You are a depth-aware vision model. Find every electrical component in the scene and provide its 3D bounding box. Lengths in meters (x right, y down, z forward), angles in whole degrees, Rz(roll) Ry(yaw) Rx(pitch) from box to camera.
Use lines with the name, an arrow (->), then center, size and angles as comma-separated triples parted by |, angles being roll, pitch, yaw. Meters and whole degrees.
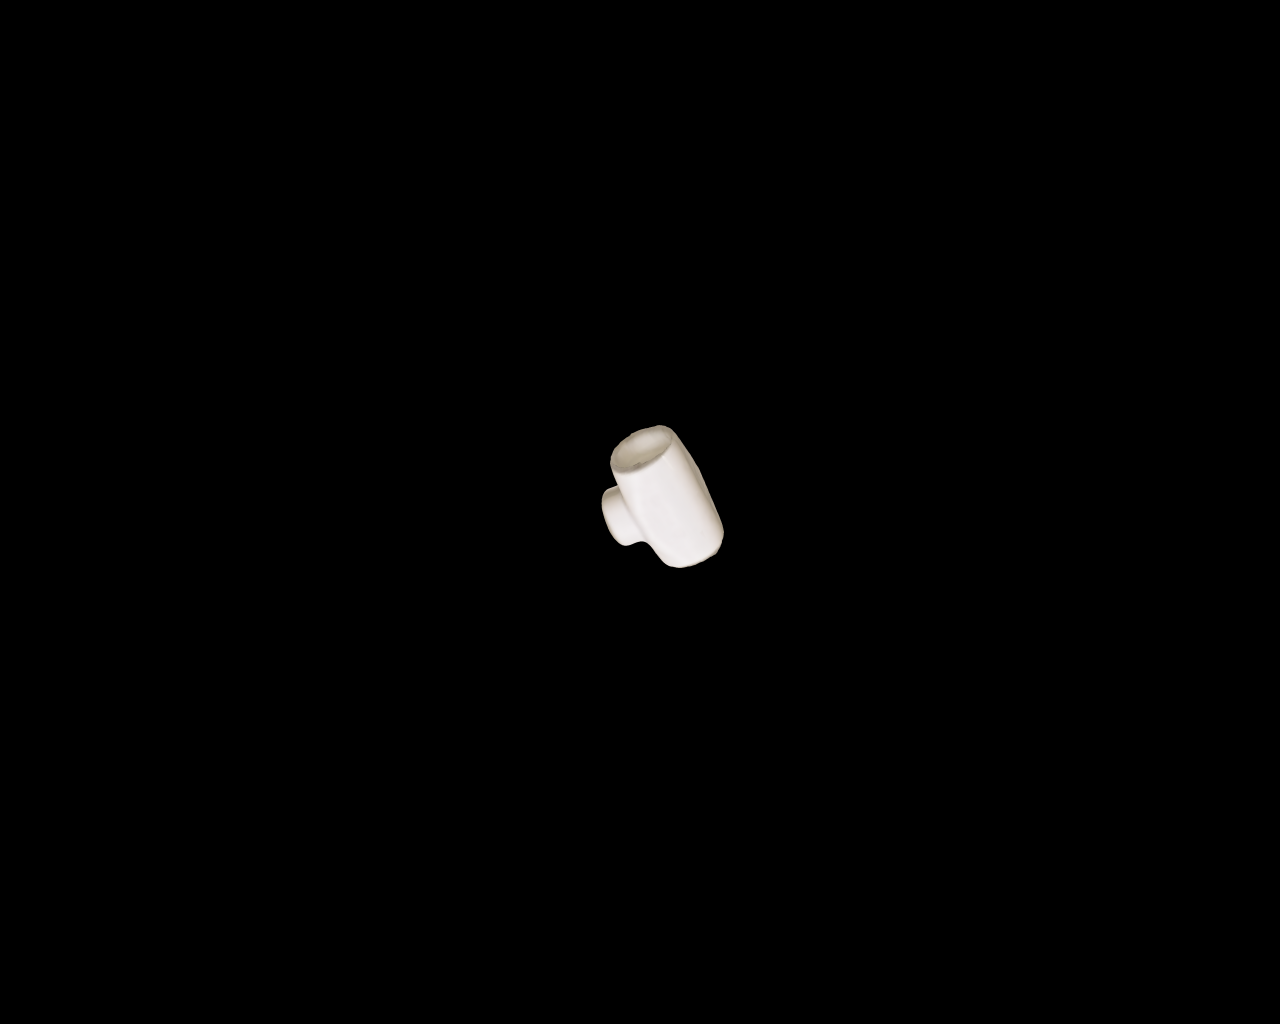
electrical component -> 0.001, -0.003, 0.650 | 0.079, 0.077, 0.044 | -21, 32, 14
